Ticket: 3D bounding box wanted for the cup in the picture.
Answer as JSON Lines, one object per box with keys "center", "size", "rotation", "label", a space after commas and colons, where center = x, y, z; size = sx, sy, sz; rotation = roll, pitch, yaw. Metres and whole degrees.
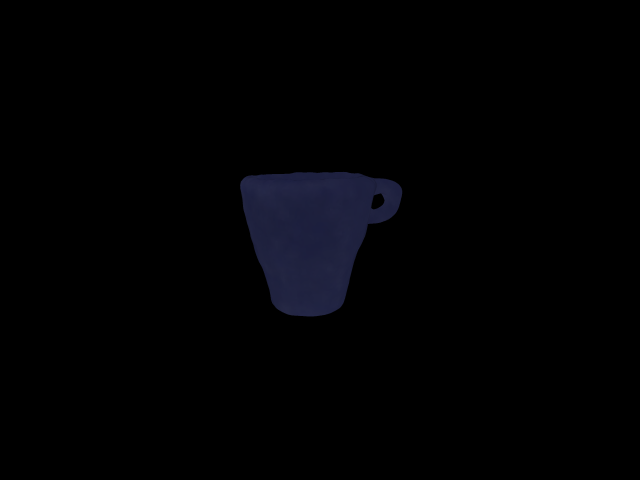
{"center": [0.004, 0.001, 0.400], "size": [0.118, 0.095, 0.091], "rotation": [-5, 11, -24], "label": "cup"}
